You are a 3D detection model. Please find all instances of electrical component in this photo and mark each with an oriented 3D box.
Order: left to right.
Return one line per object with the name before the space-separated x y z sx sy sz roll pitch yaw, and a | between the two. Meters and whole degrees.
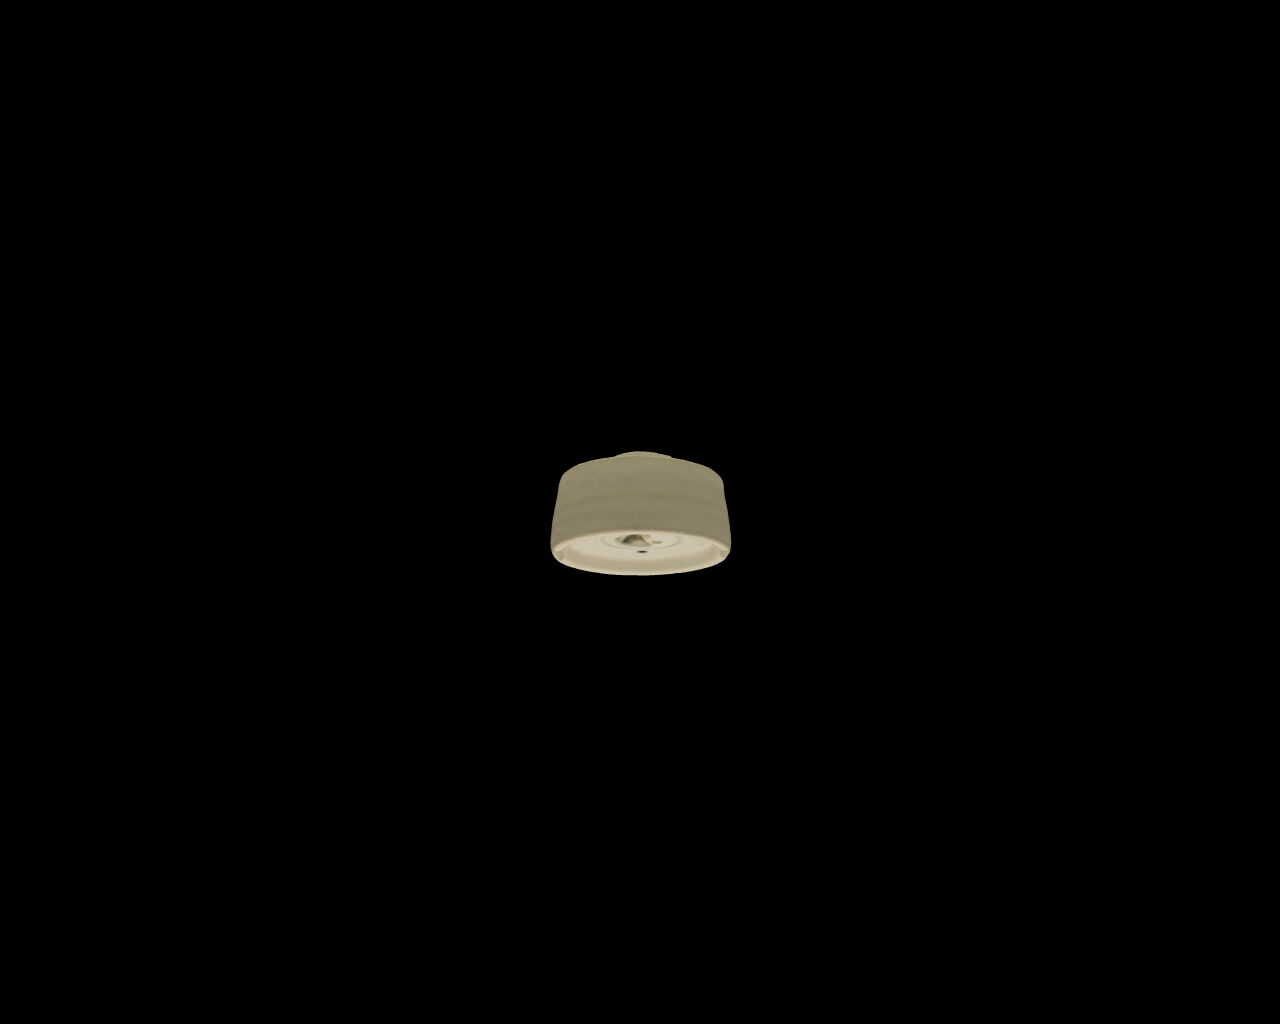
electrical component | 0.001 -0.003 0.650 0.108 0.060 0.108 0 -16 0
